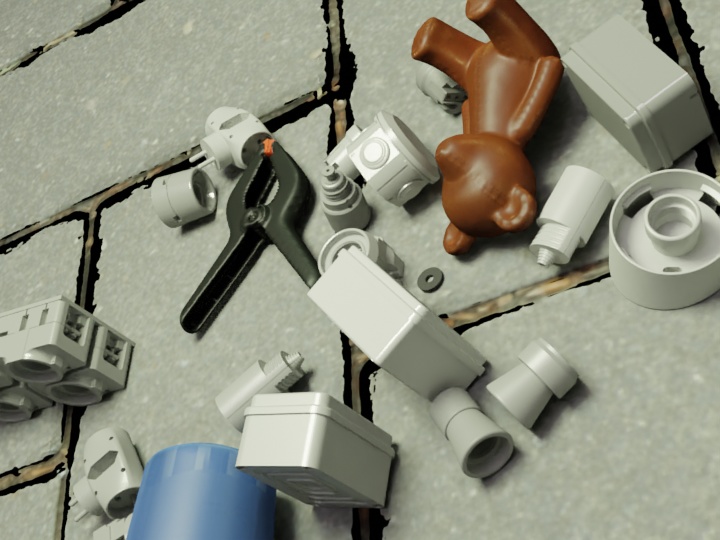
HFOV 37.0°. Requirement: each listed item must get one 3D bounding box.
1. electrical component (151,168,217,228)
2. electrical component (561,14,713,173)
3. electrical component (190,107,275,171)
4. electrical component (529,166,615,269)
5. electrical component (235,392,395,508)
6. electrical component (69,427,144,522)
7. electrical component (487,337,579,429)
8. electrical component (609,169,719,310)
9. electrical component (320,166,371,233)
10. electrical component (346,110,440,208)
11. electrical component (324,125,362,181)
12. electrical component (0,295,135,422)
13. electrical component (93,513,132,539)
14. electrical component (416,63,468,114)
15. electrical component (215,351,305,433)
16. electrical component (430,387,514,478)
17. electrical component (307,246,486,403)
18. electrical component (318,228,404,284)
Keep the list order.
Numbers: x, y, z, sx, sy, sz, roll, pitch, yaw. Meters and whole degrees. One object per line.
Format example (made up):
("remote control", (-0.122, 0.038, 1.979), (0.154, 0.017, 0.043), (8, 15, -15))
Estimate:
("electrical component", (-0.182, -0.076, 1.118), (0.047, 0.055, 0.055), (-16, 53, 22))
("electrical component", (0.219, -0.140, 0.860), (0.057, 0.078, 0.113), (-36, 46, 6))
("electrical component", (-0.140, -0.129, 1.121), (0.079, 0.043, 0.077), (-33, 43, -19))
("electrical component", (0.164, -0.037, 0.854), (0.043, 0.043, 0.081), (20, 74, 42))
("electrical component", (-0.032, 0.139, 0.826), (0.078, 0.113, 0.057), (-6, 60, 32))
("electrical component", (-0.233, 0.196, 0.978), (0.079, 0.043, 0.077), (-41, 46, 5))
("electrical component", (0.128, 0.083, 0.797), (0.055, 0.045, 0.045), (-45, 46, 1))
("electrical component", (0.232, -0.023, 0.799), (0.099, 0.064, 0.099), (-9, 59, 15))
("electrical component", (-0.017, -0.066, 0.982), (0.040, 0.078, 0.040), (-10, 53, 13))
("electrical component", (0.030, -0.099, 0.966), (0.051, 0.080, 0.080), (-40, 46, 14))
("electrical component", (-0.007, -0.109, 1.027), (0.046, 0.040, 0.040), (-45, 45, 10))
("electrical component", (-0.335, 0.095, 1.075), (0.186, 0.105, 0.060), (-15, 54, 27))
("electrical component", (-0.196, 0.237, 0.924), (0.055, 0.048, 0.066), (-34, 46, 22))
("electrical component", (0.080, -0.173, 1.008), (0.040, 0.040, 0.046), (-41, 51, 6))
("electrical component", (-0.081, 0.101, 0.935), (0.081, 0.043, 0.043), (-41, 46, 5))
("electrical component", (0.081, 0.119, 0.811), (0.044, 0.044, 0.065), (-43, 41, 4))
("electrical component", (0.029, 0.046, 0.848), (0.056, 0.109, 0.109), (-50, 46, 1))
("electrical component", (0.000, 0.000, 0.935), (0.058, 0.057, 0.078), (-12, 55, 29))
